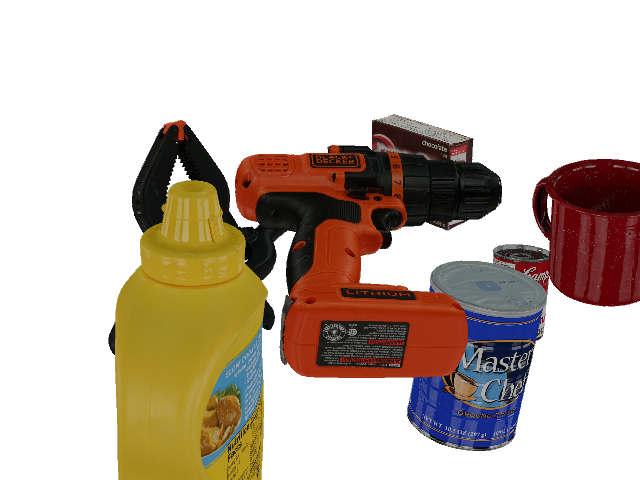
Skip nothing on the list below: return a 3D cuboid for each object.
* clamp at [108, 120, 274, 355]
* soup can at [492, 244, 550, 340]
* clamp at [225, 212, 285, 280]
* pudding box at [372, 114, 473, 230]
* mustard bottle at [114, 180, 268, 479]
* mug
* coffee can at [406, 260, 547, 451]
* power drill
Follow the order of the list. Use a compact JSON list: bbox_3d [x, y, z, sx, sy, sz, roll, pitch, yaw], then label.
[{"bbox_3d":[-0.114,-0.002,0.972,0.164,0.210,0.036,0,0,-34],"label":"clamp"},{"bbox_3d":[0.235,0.062,1.265,0.068,0.102,0.068,2,15,-1],"label":"soup can"},{"bbox_3d":[-0.076,0.000,1.221,0.120,0.039,0.171,-6,42,5],"label":"clamp"},{"bbox_3d":[0.100,-0.070,1.070,0.039,0.090,0.114,-22,31,-37],"label":"pudding box"},{"bbox_3d":[-0.053,0.068,0.444,0.058,0.192,0.096,9,24,13],"label":"mustard bottle"},{"bbox_3d":[0.204,-0.009,0.799,0.093,0.081,0.117,-24,35,-32],"label":"mug"},{"bbox_3d":[0.139,0.102,0.961,0.103,0.140,0.103,7,22,-3],"label":"coffee can"},{"bbox_3d":[0.039,0.006,0.676,0.184,0.057,0.187,-1,35,-5],"label":"power drill"}]
